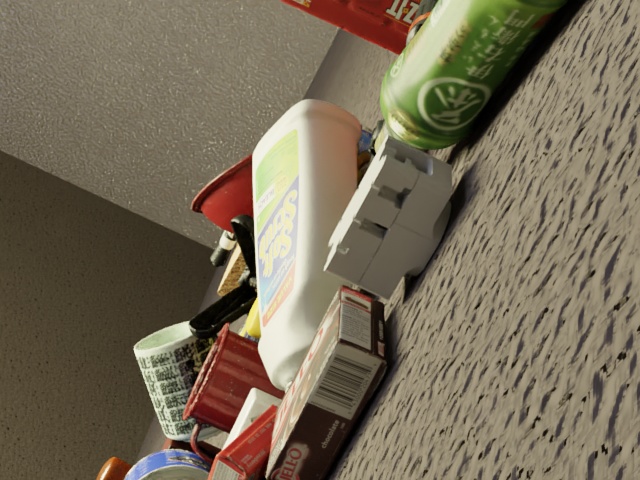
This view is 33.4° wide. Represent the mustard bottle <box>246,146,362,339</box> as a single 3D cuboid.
[{"bbox_3d":[-0.007,0.001,0.974,0.192,0.058,0.096,-69,-14,11],"label":"mustard bottle"}]

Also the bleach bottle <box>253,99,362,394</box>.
[{"bbox_3d":[-0.009,0.016,0.836,0.103,0.068,0.251,-41,41,42],"label":"bleach bottle"}]

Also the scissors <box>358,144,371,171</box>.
[{"bbox_3d":[0.019,-0.007,1.052,0.096,0.016,0.202,-4,75,58],"label":"scissors"}]

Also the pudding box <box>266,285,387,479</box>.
[{"bbox_3d":[0.004,0.098,0.702,0.114,0.039,0.090,-62,8,20],"label":"pudding box"}]

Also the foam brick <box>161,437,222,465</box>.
[{"bbox_3d":[-0.123,0.230,1.050,0.051,0.078,0.053,-62,7,7],"label":"foam brick"}]

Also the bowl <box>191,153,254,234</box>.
[{"bbox_3d":[-0.043,-0.047,1.042,0.162,0.055,0.162,-29,-7,-4],"label":"bowl"}]

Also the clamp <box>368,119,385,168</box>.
[{"bbox_3d":[0.066,-0.095,0.916,0.210,0.036,0.165,-75,3,-50],"label":"clamp"}]

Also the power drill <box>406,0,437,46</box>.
[{"bbox_3d":[0.111,-0.193,0.799,0.188,0.057,0.184,109,174,-47],"label":"power drill"}]

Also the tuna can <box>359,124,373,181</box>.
[{"bbox_3d":[0.036,-0.080,1.135,0.086,0.033,0.086,-63,7,13],"label":"tuna can"}]

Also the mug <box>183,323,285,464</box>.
[{"bbox_3d":[-0.069,0.142,0.933,0.117,0.081,0.093,-66,7,-8],"label":"mug"}]

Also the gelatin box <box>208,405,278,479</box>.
[{"bbox_3d":[-0.052,0.172,0.763,0.073,0.030,0.089,-34,-31,-53],"label":"gelatin box"}]

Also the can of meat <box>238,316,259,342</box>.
[{"bbox_3d":[-0.067,0.123,1.098,0.102,0.057,0.083,-58,8,44],"label":"can of meat"}]

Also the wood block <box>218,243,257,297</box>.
[{"bbox_3d":[-0.035,-0.012,1.203,0.091,0.090,0.206,-60,8,37],"label":"wood block"}]

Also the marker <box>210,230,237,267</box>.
[{"bbox_3d":[-0.092,-0.018,1.182,0.121,0.020,0.020,-60,8,28],"label":"marker"}]

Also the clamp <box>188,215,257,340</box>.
[{"bbox_3d":[-0.064,0.049,1.027,0.120,0.039,0.171,-58,-28,0],"label":"clamp"}]

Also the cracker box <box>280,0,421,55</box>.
[{"bbox_3d":[0.060,-0.262,1.054,0.213,0.164,0.072,-76,11,-61],"label":"cracker box"}]

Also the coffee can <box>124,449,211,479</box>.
[{"bbox_3d":[-0.127,0.241,0.933,0.103,0.102,0.140,-66,6,-9],"label":"coffee can"}]
